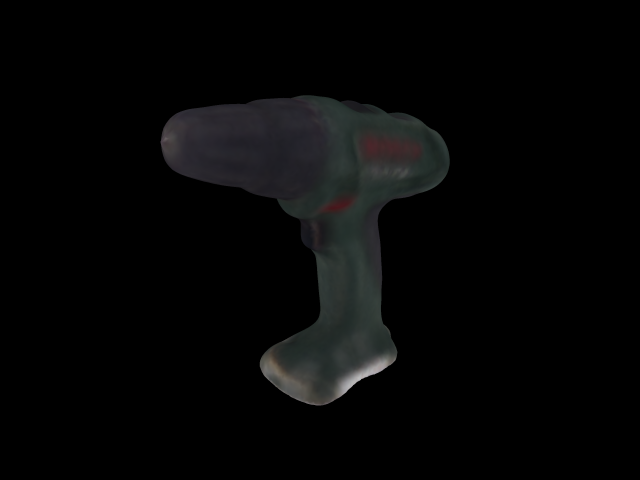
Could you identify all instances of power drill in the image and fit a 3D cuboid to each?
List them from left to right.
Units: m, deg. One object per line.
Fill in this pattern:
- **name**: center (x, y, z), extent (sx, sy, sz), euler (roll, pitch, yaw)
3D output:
- **power drill**: center (0.004, 0.001, 0.400), extent (0.075, 0.208, 0.230), euler (22, 31, 41)
